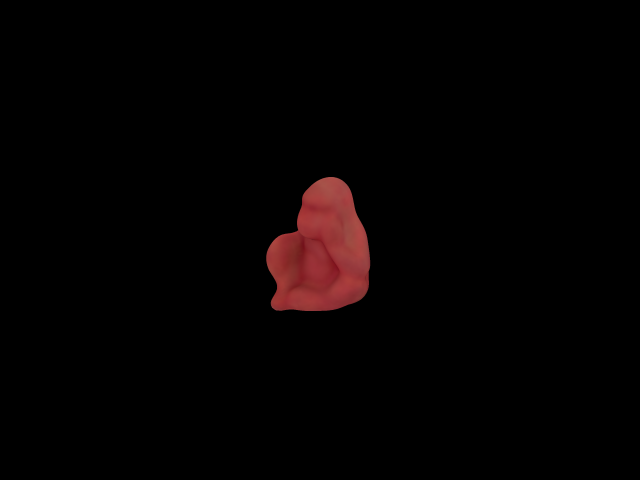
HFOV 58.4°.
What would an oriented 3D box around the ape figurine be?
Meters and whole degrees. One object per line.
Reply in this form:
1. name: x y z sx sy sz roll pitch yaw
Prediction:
1. ape figurine: 0.004 0.001 0.400 0.076 0.092 0.077 -17 27 -38
